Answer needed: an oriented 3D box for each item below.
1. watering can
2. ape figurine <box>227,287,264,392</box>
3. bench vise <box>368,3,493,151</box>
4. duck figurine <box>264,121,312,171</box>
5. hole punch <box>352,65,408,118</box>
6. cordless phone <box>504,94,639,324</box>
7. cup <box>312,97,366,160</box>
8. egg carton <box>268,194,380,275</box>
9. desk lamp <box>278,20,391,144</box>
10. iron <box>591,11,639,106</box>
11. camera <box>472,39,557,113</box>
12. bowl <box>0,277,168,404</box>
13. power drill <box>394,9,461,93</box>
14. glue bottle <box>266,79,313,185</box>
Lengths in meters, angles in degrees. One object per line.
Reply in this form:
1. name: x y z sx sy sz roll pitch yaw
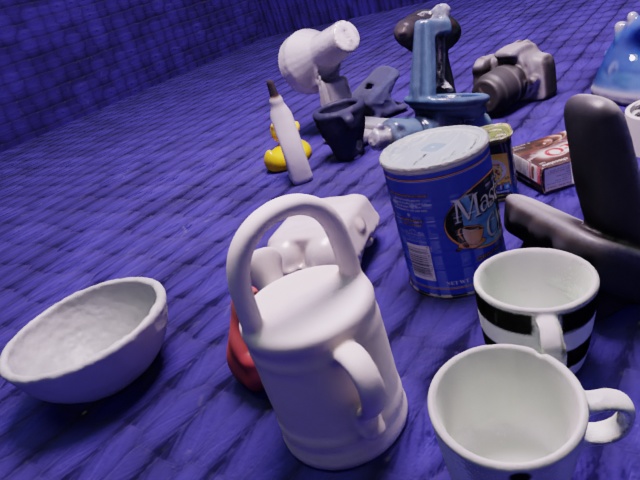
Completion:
1. watering can: -0.011 0.058 0.414 0.172 0.194 0.101 8 36 42
2. ape figurine: -0.053 0.084 0.508 0.076 0.092 0.078 -3 29 28
3. bench vise: 0.156 -0.200 0.796 0.121 0.220 0.208 6 34 40
4. duck figurine: -0.067 -0.182 1.058 0.077 0.086 0.105 7 35 41
5. hole punch: 0.113 -0.299 1.173 0.101 0.091 0.108 -23 26 -12
6. cordless phone: 0.213 -0.039 0.477 0.094 0.185 0.147 -23 26 -11
7. cup: 0.045 -0.183 0.978 0.092 0.095 0.117 -20 26 -6
8. egg carton: 0.006 0.002 0.660 0.107 0.069 0.150 -4 28 26
9. desk lamp: 0.029 -0.301 1.087 0.118 0.214 0.202 -32 29 -27
10. iron: 0.497 -0.271 0.814 0.119 0.142 0.257 -29 28 -23
11. camera: 0.316 -0.284 1.003 0.137 0.101 0.142 -32 29 -27
12. bowl: -0.224 0.111 0.582 0.167 0.075 0.167 -14 26 7
13. power drill: 0.190 -0.278 0.944 0.075 0.209 0.230 -3 29 28
14. glue bottle: -0.057 -0.181 0.949 0.037 0.173 0.078 -20 26 -5
